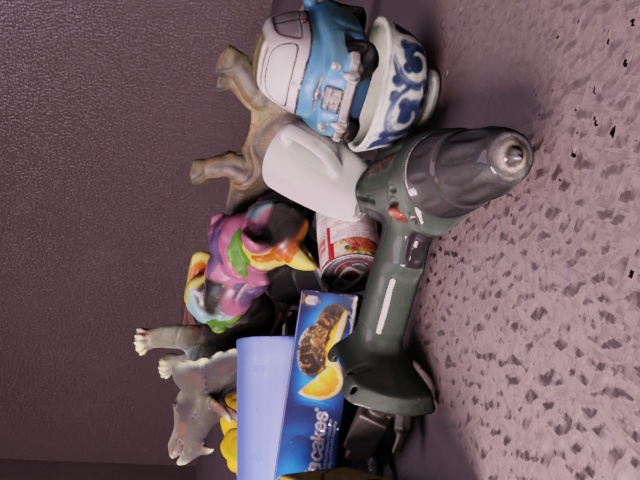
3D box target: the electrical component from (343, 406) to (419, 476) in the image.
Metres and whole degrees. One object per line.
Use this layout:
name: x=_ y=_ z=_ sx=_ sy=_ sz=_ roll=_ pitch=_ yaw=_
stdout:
electrical component: x=0.052 y=0.159 z=0.465 sx=0.078 sy=0.045 sz=0.102 roll=-50 pitch=-18 yaw=-57

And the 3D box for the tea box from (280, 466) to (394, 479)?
tea box: x=0.032 y=0.221 z=0.374 sx=0.170 sy=0.068 sz=0.098 roll=-24 pitch=63 yaw=60

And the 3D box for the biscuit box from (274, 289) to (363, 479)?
biscuit box: x=0.003 y=0.152 z=0.519 sx=0.062 sy=0.059 sz=0.202 roll=39 pitch=-123 yaw=-69

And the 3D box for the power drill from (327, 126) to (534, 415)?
power drill: x=0.066 y=0.020 z=0.405 sx=0.232 sy=0.086 sz=0.207 roll=-137 pitch=52 yaw=-76

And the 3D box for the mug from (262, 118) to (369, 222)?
mug: x=0.005 y=-0.071 z=0.539 sx=0.081 sy=0.107 sz=0.109 roll=-51 pitch=-21 yaw=-17

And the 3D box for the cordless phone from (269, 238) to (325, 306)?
cordless phone: x=-0.001 y=-0.002 z=0.748 sx=0.147 sy=0.089 sz=0.184 roll=-117 pitch=49 yaw=-69

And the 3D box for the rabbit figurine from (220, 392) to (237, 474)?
rabbit figurine: x=-0.086 y=0.293 z=0.789 sx=0.173 sy=0.122 sz=0.162 roll=28 pitch=142 yaw=50

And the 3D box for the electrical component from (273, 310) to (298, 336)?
electrical component: x=-0.040 y=0.178 z=0.807 sx=0.134 sy=0.058 sz=0.115 roll=121 pitch=156 yaw=-60

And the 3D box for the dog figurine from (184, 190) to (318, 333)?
dog figurine: x=-0.084 y=0.031 z=0.645 sx=0.191 sy=0.108 sz=0.219 roll=-68 pitch=20 yaw=-7

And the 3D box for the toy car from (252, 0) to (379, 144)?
toy car: x=-0.011 y=-0.158 z=0.495 sx=0.162 sy=0.103 sz=0.109 roll=-95 pitch=17 yaw=-52

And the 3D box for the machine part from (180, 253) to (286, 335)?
machine part: x=-0.169 y=0.134 z=1.062 sx=0.087 sy=0.201 sz=0.201 roll=141 pitch=136 yaw=-66

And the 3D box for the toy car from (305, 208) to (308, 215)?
toy car: x=-0.039 y=-0.075 z=0.956 sx=0.074 sy=0.056 sz=0.201 roll=-113 pitch=34 yaw=-65

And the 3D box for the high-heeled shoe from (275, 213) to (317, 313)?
high-heeled shoe: x=-0.076 y=-0.020 z=0.846 sx=0.086 sy=0.145 sz=0.248 roll=-10 pitch=65 yaw=49

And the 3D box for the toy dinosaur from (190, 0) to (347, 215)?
toy dinosaur: x=-0.049 y=-0.187 z=0.741 sx=0.105 sy=0.198 sz=0.470 roll=-115 pitch=43 yaw=-71

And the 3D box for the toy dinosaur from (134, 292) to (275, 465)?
toy dinosaur: x=-0.137 y=0.136 z=0.829 sx=0.405 sy=0.192 sz=0.131 roll=-59 pitch=-34 yaw=-57
